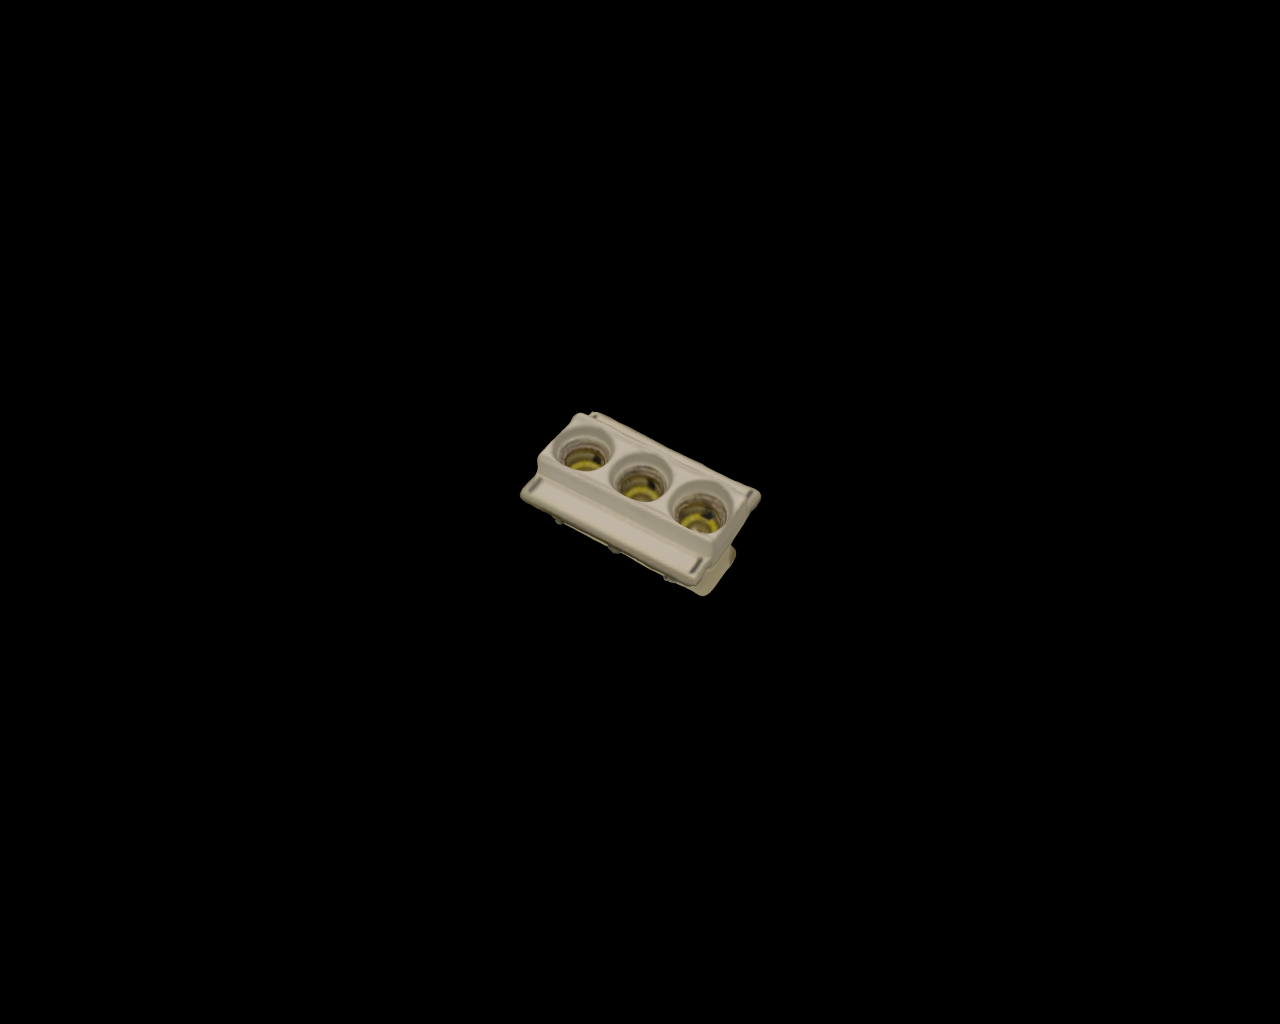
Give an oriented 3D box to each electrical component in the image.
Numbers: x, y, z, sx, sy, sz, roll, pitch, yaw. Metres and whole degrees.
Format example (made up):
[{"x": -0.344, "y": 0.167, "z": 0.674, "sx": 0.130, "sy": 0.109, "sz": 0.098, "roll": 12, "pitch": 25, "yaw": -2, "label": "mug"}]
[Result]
[{"x": 0.001, "y": -0.003, "z": 0.650, "sx": 0.121, "sy": 0.079, "sz": 0.063, "roll": 27, "pitch": -33, "yaw": 19, "label": "electrical component"}]
